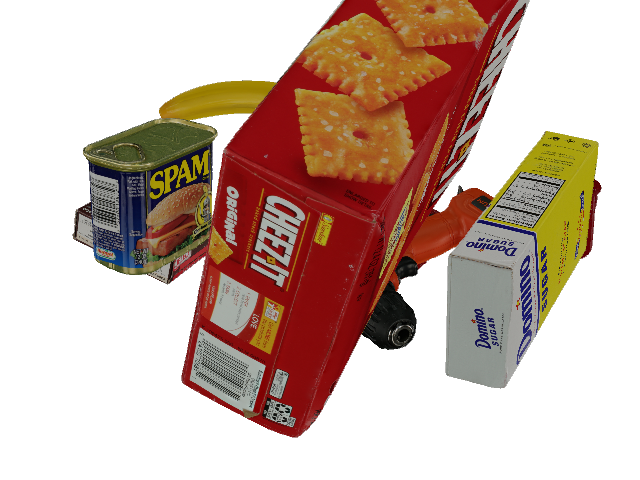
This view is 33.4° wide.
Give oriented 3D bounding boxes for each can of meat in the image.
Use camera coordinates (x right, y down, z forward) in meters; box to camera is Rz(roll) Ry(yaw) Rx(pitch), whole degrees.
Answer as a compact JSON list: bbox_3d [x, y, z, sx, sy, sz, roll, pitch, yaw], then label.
[{"bbox_3d":[-0.119,-0.032,0.762,0.058,0.084,0.101,16,27,26],"label":"can of meat"}]

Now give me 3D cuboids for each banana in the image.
[{"bbox_3d":[-0.081,-0.151,1.188,0.198,0.037,0.069,9,44,19],"label":"banana"}]

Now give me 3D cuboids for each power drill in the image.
[{"bbox_3d":[0.084,0.018,0.892,0.187,0.057,0.185,-14,30,-21],"label":"power drill"}]

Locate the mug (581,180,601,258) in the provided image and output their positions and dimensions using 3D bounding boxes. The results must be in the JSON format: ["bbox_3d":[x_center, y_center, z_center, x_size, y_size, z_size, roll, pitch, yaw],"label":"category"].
[{"bbox_3d":[0.284,-0.030,1.245,0.117,0.081,0.093,-25,32,-39],"label":"mug"}]

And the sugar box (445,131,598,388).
[{"bbox_3d":[0.134,0.008,0.693,0.048,0.093,0.176,12,36,23],"label":"sugar box"}]

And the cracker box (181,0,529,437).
[{"bbox_3d":[0.023,-0.036,0.500,0.072,0.213,0.164,27,-40,9],"label":"cracker box"}]

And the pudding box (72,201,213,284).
[{"bbox_3d":[-0.168,-0.010,1.032,0.113,0.039,0.089,22,29,16],"label":"pudding box"}]

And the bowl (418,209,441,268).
[{"bbox_3d":[0.054,0.002,1.114,0.162,0.055,0.162,2,20,-1],"label":"bowl"}]
